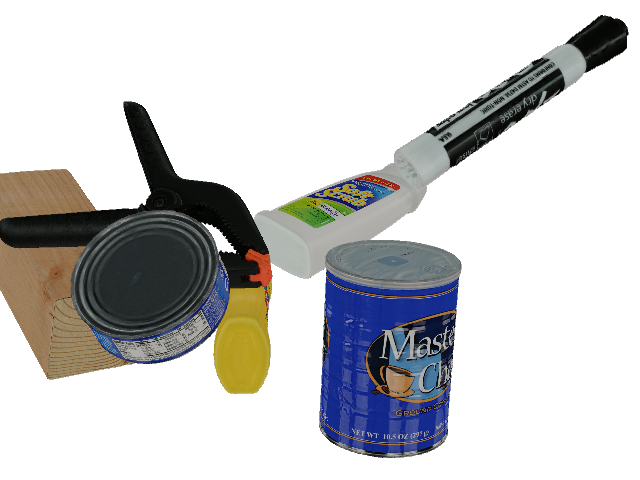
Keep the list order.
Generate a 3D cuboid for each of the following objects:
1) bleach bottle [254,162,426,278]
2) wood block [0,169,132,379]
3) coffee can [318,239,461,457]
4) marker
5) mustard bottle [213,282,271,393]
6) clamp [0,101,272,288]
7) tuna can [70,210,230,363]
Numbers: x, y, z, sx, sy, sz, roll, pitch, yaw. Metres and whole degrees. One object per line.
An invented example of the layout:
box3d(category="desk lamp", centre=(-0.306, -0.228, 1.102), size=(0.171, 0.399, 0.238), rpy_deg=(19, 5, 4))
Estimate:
box3d(category="bleach bottle", centre=(0.041, -0.042, 1.332), size=(0.103, 0.068, 0.250), rpy_deg=(29, 44, 36))
box3d(category="wood block", centre=(-0.247, 0.025, 1.007), size=(0.090, 0.091, 0.206), rpy_deg=(-8, 38, -33))
box3d(category="coffee can", centre=(0.052, 0.080, 0.822), size=(0.103, 0.140, 0.103), rpy_deg=(2, 17, -1))
box3d(category="marker", centre=(0.083, -0.061, 0.449), size=(0.121, 0.020, 0.020), rpy_deg=(-34, 11, -16))
box3d(category="mustard bottle", centre=(-0.082, 0.076, 1.159), size=(0.058, 0.096, 0.191), rpy_deg=(-1, 28, -2))
box3d(category="clamp", centre=(-0.122, -0.028, 0.829), size=(0.210, 0.164, 0.036), rpy_deg=(20, -33, 18))
box3d(category="tuna can", centre=(-0.095, 0.026, 0.606), size=(0.086, 0.086, 0.034), rpy_deg=(0, -36, 13))
